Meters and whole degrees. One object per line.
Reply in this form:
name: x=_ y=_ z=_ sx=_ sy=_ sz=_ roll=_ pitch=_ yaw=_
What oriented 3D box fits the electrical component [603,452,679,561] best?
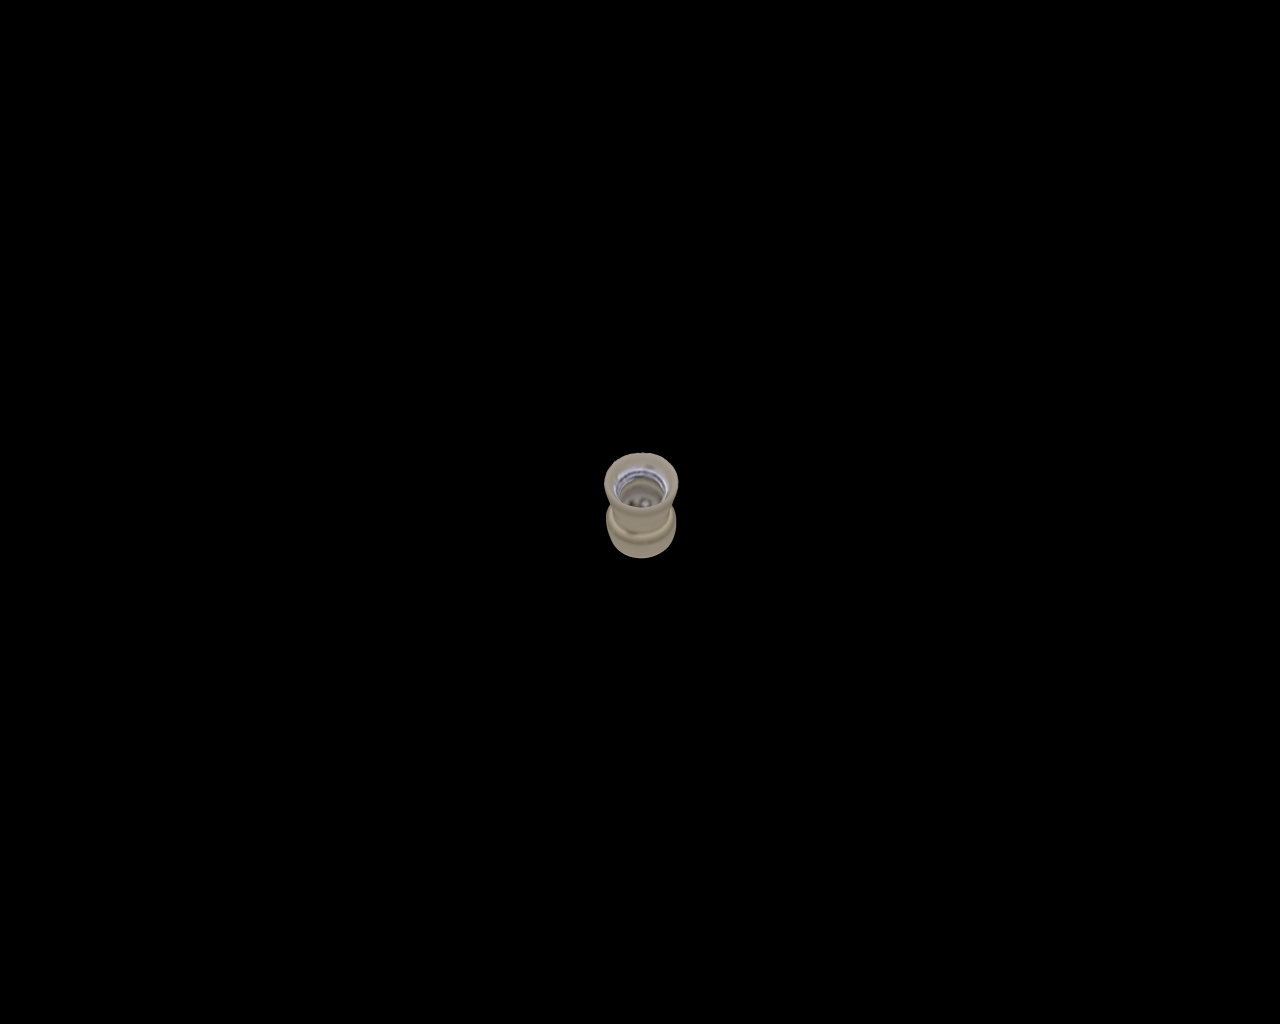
electrical component: x=0.001 y=-0.003 z=0.650 sx=0.045 sy=0.045 sz=0.055 roll=0 pitch=-37 yaw=0
